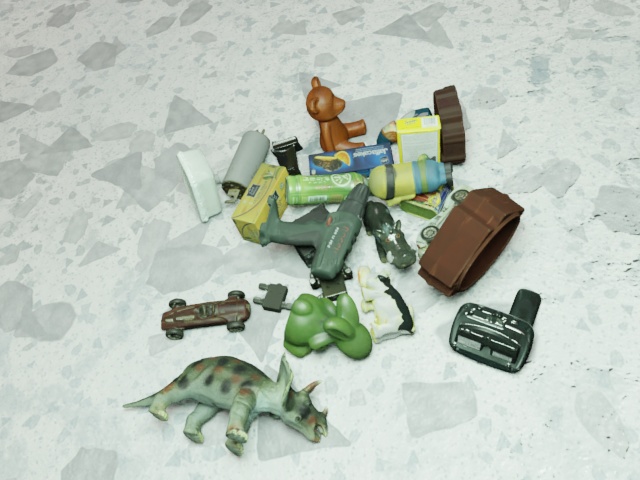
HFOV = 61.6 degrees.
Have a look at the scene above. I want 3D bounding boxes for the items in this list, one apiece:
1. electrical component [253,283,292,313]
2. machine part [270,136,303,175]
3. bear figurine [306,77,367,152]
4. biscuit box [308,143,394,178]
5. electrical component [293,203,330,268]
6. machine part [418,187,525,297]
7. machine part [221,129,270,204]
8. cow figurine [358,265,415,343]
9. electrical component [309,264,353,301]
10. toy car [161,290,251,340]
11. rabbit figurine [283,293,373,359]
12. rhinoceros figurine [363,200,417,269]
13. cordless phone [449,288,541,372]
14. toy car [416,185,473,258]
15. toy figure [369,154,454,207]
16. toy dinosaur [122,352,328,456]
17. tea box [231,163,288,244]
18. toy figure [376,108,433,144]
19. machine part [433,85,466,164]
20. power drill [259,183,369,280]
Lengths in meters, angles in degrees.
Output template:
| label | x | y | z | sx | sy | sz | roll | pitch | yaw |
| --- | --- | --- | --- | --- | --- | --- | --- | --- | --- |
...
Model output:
| label | x | y | z | sx | sy | sz | roll | pitch | yaw |
| --- | --- | --- | --- | --- | --- | --- | --- | --- | --- |
| electrical component | -0.096 | 0.123 | 1.161 | 0.094 | 0.021 | 0.063 | 9 | 59 | 18 |
| machine part | -0.081 | -0.211 | 1.372 | 0.084 | 0.039 | 0.139 | -10 | 54 | -1 |
| bear figurine | 0.041 | -0.297 | 1.307 | 0.132 | 0.195 | 0.120 | -2 | 54 | 10 |
| biscuit box | 0.076 | -0.182 | 1.294 | 0.203 | 0.059 | 0.063 | -8 | 76 | 7 |
| electrical component | -0.002 | -0.004 | 1.204 | 0.115 | 0.058 | 0.134 | -33 | 56 | -8 |
| machine part | 0.292 | 0.004 | 1.028 | 0.087 | 0.201 | 0.201 | 41 | 118 | 24 |
| machine part | -0.185 | -0.190 | 1.356 | 0.079 | 0.079 | 0.243 | 7 | 58 | 17 |
| cow figurine | 0.131 | 0.119 | 1.086 | 0.098 | 0.068 | 0.167 | -12 | 58 | -3 |
| electrical component | 0.022 | 0.088 | 1.144 | 0.102 | 0.045 | 0.078 | -11 | 54 | 5 |
| toy car | -0.249 | 0.159 | 1.154 | 0.202 | 0.053 | 0.089 | -7 | 59 | 7 |
| rabbit figurine | 0.028 | 0.165 | 1.045 | 0.170 | 0.159 | 0.121 | 22 | 53 | 7 |
| rhinoceros figurine | 0.150 | -0.010 | 1.143 | 0.073 | 0.112 | 0.190 | -21 | 47 | -4 |
| cordless phone | 0.341 | 0.147 | 1.027 | 0.147 | 0.088 | 0.184 | 19 | 52 | 24 |
| toy car | 0.271 | -0.034 | 1.151 | 0.056 | 0.073 | 0.202 | 24 | 63 | 44 |
| toy figure | 0.196 | -0.136 | 1.161 | 0.180 | 0.089 | 0.082 | -8 | 53 | 16 |
| toy dinosaur | -0.183 | 0.285 | 1.022 | 0.405 | 0.131 | 0.192 | 10 | 47 | 23 |
| tea box | -0.131 | -0.085 | 1.263 | 0.068 | 0.098 | 0.169 | 15 | 63 | 22 |
| toy figure | 0.202 | -0.273 | 1.317 | 0.154 | 0.057 | 0.064 | -22 | 8 | 25 |
| machine part | 0.298 | -0.264 | 1.246 | 0.056 | 0.179 | 0.179 | -8 | 56 | 10 |
| power drill | -0.015 | -0.036 | 1.146 | 0.207 | 0.086 | 0.232 | 14 | 70 | 4 |
